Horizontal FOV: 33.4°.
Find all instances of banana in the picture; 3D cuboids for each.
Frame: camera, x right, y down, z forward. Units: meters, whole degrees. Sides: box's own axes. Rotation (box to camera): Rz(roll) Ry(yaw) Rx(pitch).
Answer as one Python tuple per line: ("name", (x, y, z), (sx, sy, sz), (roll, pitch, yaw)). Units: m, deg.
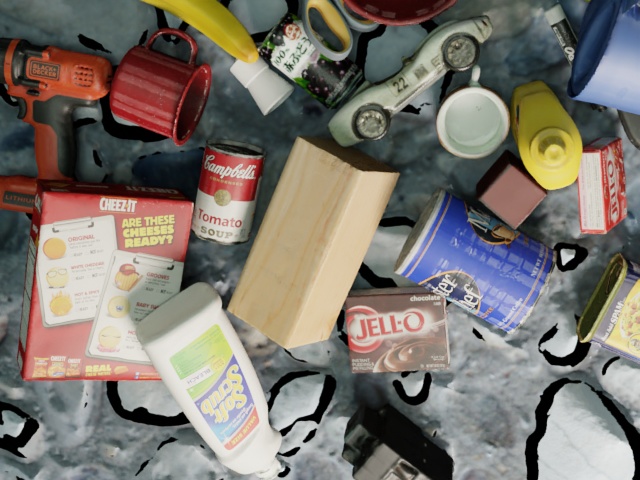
("banana", (-0.148, -0.245, 1.126), (0.198, 0.069, 0.037), (25, 138, -2))

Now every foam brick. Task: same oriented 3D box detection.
("foam brick", (0.200, -0.054, 1.122), (0.051, 0.078, 0.053), (39, 107, -4))

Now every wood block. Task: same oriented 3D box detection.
("wood block", (-0.008, 0.001, 1.143), (0.090, 0.090, 0.206), (31, 107, 25))

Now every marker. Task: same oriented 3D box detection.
("marker", (0.268, -0.188, 1.110), (0.020, 0.020, 0.121), (-27, 99, 13))

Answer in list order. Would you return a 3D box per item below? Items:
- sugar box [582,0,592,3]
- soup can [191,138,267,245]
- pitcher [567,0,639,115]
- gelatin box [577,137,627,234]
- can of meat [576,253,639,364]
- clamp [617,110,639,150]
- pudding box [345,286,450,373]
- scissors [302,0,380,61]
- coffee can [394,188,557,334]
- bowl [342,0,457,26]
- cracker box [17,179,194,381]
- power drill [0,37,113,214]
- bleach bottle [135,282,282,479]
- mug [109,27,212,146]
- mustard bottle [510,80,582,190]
("sugar box", (0.319, -0.272, 1.070), (0.176, 0.048, 0.093), (18, 106, -1))
("soup can", (-0.100, -0.053, 1.166), (0.068, 0.068, 0.102), (13, 106, 4))
("pitcher", (0.369, -0.168, 1.003), (0.243, 0.149, 0.145), (16, 117, -2))
("gelatin box", (0.293, -0.057, 1.109), (0.030, 0.073, 0.089), (1, 105, 33))
("can of meat", (0.338, 0.077, 1.147), (0.084, 0.057, 0.102), (23, 106, -1))
("clamp", (0.392, -0.121, 1.101), (0.210, 0.036, 0.165), (42, 102, -1))
("pudding box", (0.086, 0.099, 1.193), (0.113, 0.039, 0.090), (-4, 102, 8))
("scissors", (-0.004, -0.283, 1.118), (0.096, 0.016, 0.202), (-21, 80, -19))
("coffee can", (0.163, 0.022, 1.131), (0.140, 0.102, 0.103), (28, 105, -1))
("bowl", (0.083, -0.302, 1.087), (0.162, 0.055, 0.162), (2, 104, 7))
("cracker box", (-0.239, 0.046, 1.175), (0.164, 0.072, 0.214), (3, 106, -25))
("power drill", (-0.329, -0.127, 1.181), (0.184, 0.057, 0.188), (10, 105, 4))
("bleach bottle", (-0.105, 0.173, 1.202), (0.102, 0.068, 0.250), (-34, 119, -10))
("mug", (-0.168, -0.168, 1.135), (0.081, 0.093, 0.117), (21, 109, 7))
("mustard bottle", (0.222, -0.100, 1.048), (0.058, 0.191, 0.096), (-14, 102, 10))
